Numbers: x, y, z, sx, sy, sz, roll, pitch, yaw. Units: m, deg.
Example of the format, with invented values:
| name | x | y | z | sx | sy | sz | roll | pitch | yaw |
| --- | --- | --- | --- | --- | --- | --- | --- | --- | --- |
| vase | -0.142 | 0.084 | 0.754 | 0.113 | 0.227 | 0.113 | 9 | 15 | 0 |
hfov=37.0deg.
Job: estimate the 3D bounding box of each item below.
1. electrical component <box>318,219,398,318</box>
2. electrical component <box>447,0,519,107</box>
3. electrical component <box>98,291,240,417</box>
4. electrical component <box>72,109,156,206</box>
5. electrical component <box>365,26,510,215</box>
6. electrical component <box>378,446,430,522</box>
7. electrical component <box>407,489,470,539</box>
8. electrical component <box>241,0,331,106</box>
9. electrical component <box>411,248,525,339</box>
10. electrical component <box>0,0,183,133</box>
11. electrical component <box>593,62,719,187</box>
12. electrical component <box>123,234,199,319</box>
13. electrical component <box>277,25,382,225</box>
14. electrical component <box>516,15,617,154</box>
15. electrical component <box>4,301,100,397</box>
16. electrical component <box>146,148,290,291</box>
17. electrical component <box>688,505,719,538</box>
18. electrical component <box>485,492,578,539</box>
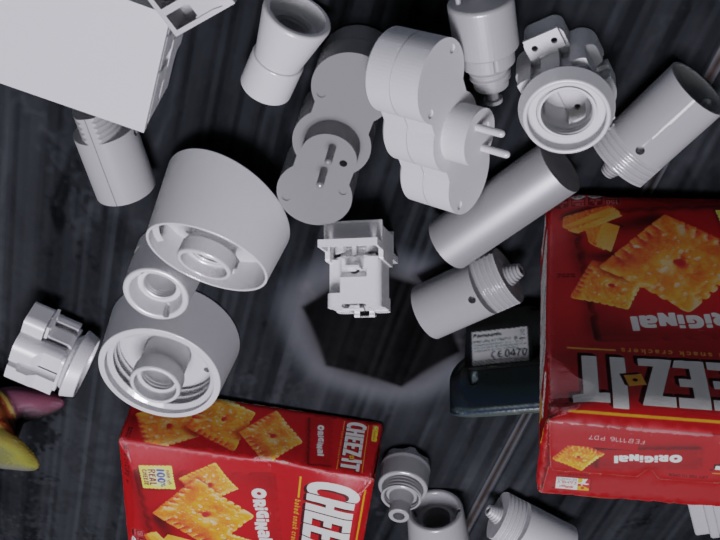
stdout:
| name | x | y | z | sx | sy | sz | roll | pitch | yaw |
| --- | --- | --- | --- | --- | --- | --- | --- | --- | --- |
| electrical component | 0.000 | 0.000 | 0.759 | 0.042 | 0.063 | 0.081 | -3 | 170 | 12 |
| electrical component | 0.077 | -0.136 | 0.655 | 0.040 | 0.040 | 0.078 | -4 | 129 | 13 |
| electrical component | -0.155 | 0.071 | 0.857 | 0.108 | 0.060 | 0.108 | 5 | 130 | 6 |
| electrical component | -0.173 | -0.089 | 0.738 | 0.043 | 0.043 | 0.081 | -2 | 129 | 12 |
| electrical component | 0.058 | -0.085 | 0.661 | 0.074 | 0.052 | 0.138 | 20 | 154 | 30 |
| electrical component | 0.037 | 0.185 | 0.917 | 0.043 | 0.062 | 0.043 | 5 | 130 | 6 |
| electrical component | 0.069 | 0.228 | 0.953 | 0.055 | 0.055 | 0.047 | -1 | 126 | 11 |
| electrical component | -0.050 | -0.136 | 0.679 | 0.044 | 0.044 | 0.065 | 23 | 135 | -9 |
| electrical component | 0.082 | 0.015 | 0.779 | 0.081 | 0.043 | 0.043 | -26 | 121 | 28 |
| electrical component | -0.189 | -0.160 | 0.669 | 0.150 | 0.061 | 0.089 | 19 | 130 | -6 |
| electrical component | 0.183 | -0.087 | 0.676 | 0.043 | 0.043 | 0.081 | 31 | 128 | -16 |
| electrical component | -0.147 | 0.004 | 0.808 | 0.055 | 0.047 | 0.055 | 5 | 130 | 6 |
| electrical component | -0.018 | -0.082 | 0.696 | 0.052 | 0.073 | 0.138 | 18 | 130 | -5 |
| electrical component | 0.126 | -0.108 | 0.659 | 0.058 | 0.057 | 0.078 | -20 | 123 | 24 |
| electrical component | -0.249 | 0.068 | 0.874 | 0.057 | 0.058 | 0.078 | 24 | 129 | -7 |
| electrical component | -0.099 | -0.030 | 0.754 | 0.099 | 0.064 | 0.099 | 16 | 155 | 8 |
| electrical component | 0.275 | 0.143 | 0.829 | 0.057 | 0.078 | 0.113 | -12 | 126 | 16 |
| electrical component | 0.146 | 0.227 | 0.945 | 0.081 | 0.043 | 0.043 | 29 | 129 | -14 |
